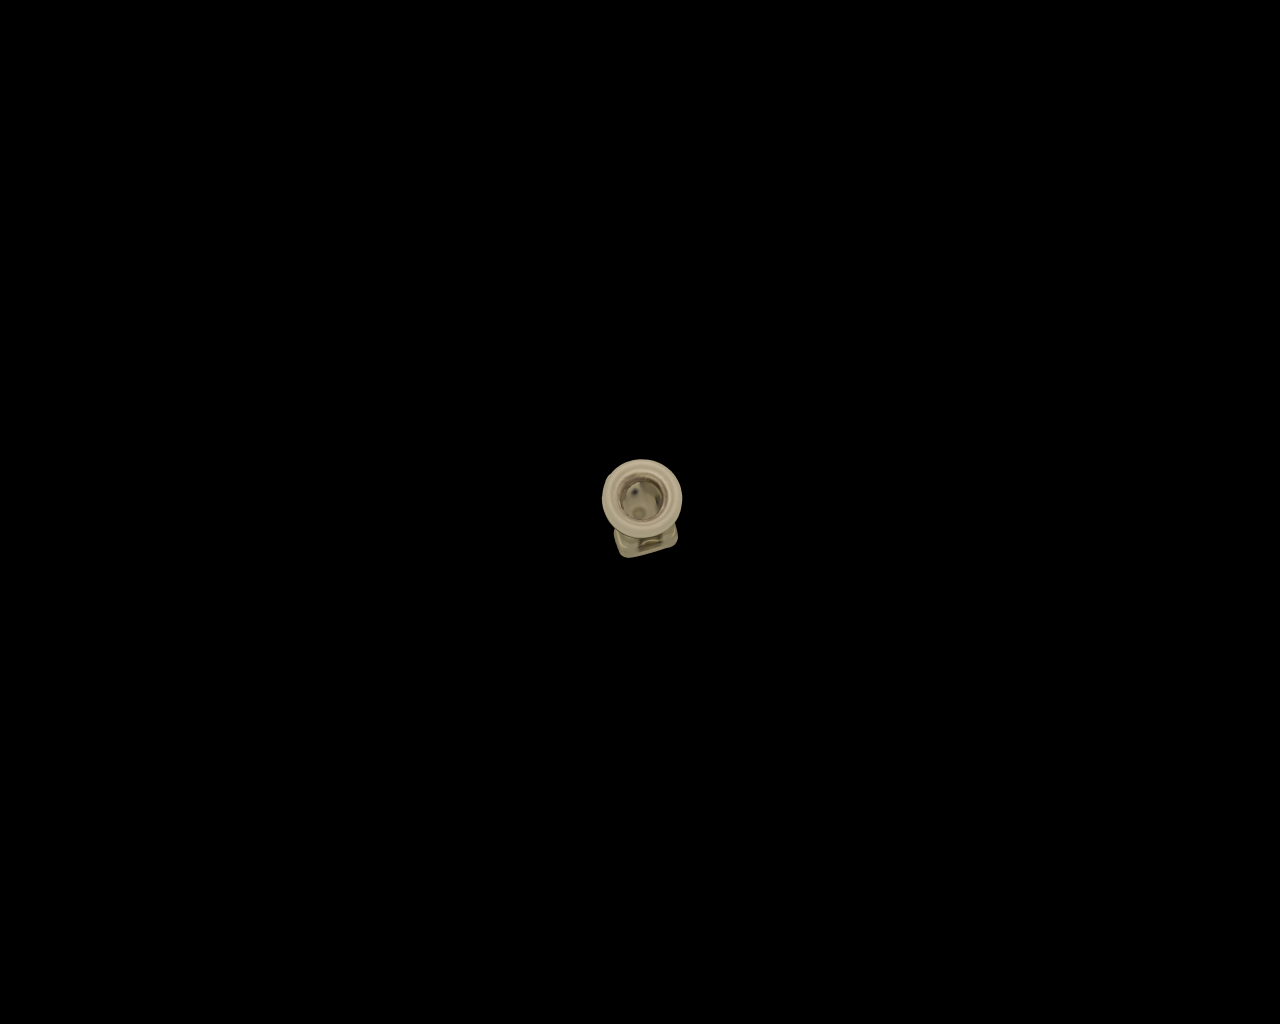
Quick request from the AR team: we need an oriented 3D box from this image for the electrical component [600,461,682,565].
[{"bbox_3d":[0.001,-0.003,0.650,0.048,0.066,0.055,-17,-15,-5],"label":"electrical component"}]
